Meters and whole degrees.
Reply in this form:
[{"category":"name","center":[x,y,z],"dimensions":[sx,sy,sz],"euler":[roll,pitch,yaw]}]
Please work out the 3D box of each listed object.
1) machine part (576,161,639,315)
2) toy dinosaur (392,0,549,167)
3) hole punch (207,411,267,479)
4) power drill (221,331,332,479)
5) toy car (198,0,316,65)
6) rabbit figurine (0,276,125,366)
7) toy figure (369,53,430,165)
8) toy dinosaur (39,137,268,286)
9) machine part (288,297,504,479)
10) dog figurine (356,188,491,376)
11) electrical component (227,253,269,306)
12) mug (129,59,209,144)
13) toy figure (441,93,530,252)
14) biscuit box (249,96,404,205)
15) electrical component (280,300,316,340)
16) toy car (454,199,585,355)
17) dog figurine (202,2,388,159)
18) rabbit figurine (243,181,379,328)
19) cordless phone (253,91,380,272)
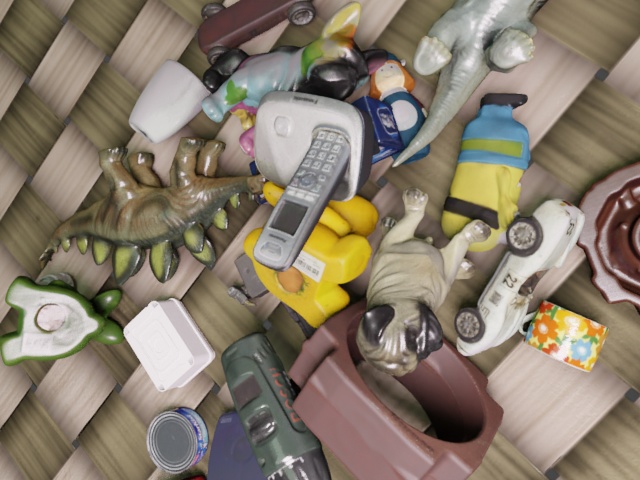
[{"category":"machine part","center":[0.360,-0.003,0.560],"dimensions":[0.180,0.056,0.179],"euler":[-2,85,22]},{"category":"toy dinosaur","center":[0.209,-0.263,0.593],"dimensions":[0.131,0.192,0.404],"euler":[44,118,6]},{"category":"hole punch","center":[-0.084,0.280,0.699],"dimensions":[0.142,0.092,0.115],"euler":[-12,79,23]},{"category":"power drill","center":[-0.012,0.211,0.612],"dimensions":[0.086,0.207,0.232],"euler":[-41,71,21]},{"category":"toy car","center":[-0.086,-0.314,0.753],"dimensions":[0.202,0.053,0.089],"euler":[-19,70,23]},{"category":"rabbit figurine","center":[-0.378,0.110,0.799],"dimensions":[0.159,0.170,0.121],"euler":[-3,86,-21]},{"category":"toy figure","center":[0.097,-0.173,0.674],"dimensions":[0.064,0.058,0.154],"euler":[-11,79,-20]},{"category":"toy dinosaur","center":[-0.261,-0.035,0.778],"dimensions":[0.472,0.105,0.198],"euler":[-5,89,31]},{"category":"machine part","center":[0.081,0.164,0.575],"dimensions":[0.202,0.201,0.087],"euler":[43,118,17]},{"category":"dog figurine","center":[0.084,0.066,0.570],"dimensions":[0.121,0.172,0.190],"euler":[23,59,16]},{"category":"electrical component","center":[-0.080,0.046,0.732],"dimensions":[0.102,0.045,0.078],"euler":[-26,79,18]},{"category":"mug","center":[-0.227,-0.193,0.773],"dimensions":[0.107,0.080,0.110],"euler":[-53,34,-14]},{"category":"toy figure","center":[0.192,-0.076,0.618],"dimensions":[0.089,0.082,0.180],"euler":[6,94,33]},{"category":"biscuit box","center":[0.003,-0.105,0.672],"dimensions":[0.203,0.059,0.063],"euler":[-23,79,36]},{"category":"electrical component","center":[-0.017,0.069,0.691],"dimensions":[0.048,0.075,0.119],"euler":[-36,79,15]},{"category":"toy car","center":[0.212,0.047,0.583],"dimensions":[0.056,0.073,0.201],"euler":[40,117,34]},{"category":"dog figurine","center":[-0.031,-0.209,0.673],"dimensions":[0.219,0.108,0.192],"euler":[-29,39,14]},{"category":"rabbit figurine","center":[-0.001,-0.002,0.641],"dimensions":[0.163,0.173,0.121],"euler":[25,133,22]},{"category":"cordless phone","center":[-0.033,-0.059,0.559],"dimensions":[0.147,0.088,0.184],"euler":[20,73,34]}]
